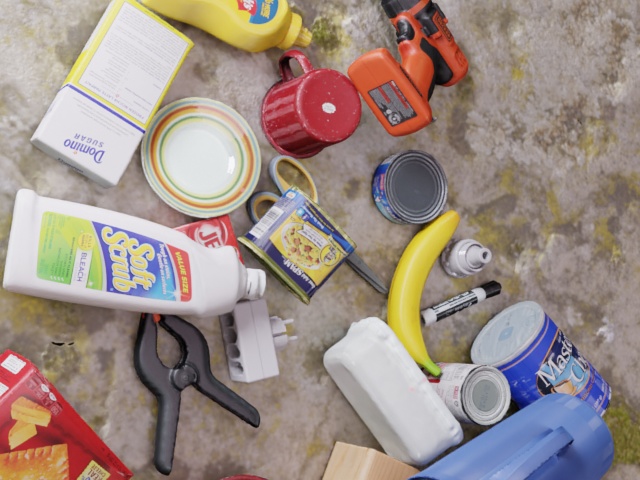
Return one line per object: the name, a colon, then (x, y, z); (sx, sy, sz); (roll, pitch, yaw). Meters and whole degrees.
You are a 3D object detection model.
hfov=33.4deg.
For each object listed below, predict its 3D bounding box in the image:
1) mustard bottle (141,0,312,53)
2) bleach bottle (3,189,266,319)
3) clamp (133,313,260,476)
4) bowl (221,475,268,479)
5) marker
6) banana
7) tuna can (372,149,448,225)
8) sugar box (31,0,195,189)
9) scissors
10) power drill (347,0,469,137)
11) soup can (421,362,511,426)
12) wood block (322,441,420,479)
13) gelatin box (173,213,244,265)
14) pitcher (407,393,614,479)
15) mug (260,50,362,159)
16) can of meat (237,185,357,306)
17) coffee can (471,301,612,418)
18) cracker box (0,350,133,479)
mustard bottle: (-0.093, -0.250, 1.130); (0.191, 0.058, 0.096); (22, 45, -25)
bleach bottle: (-0.176, 0.019, 1.048); (0.250, 0.068, 0.102); (9, 85, -17)
clamp: (-0.148, 0.150, 1.089); (0.120, 0.039, 0.171); (-35, 95, -30)
bowl: (-0.092, 0.320, 1.094); (0.161, 0.055, 0.162); (2, 85, -27)
marker: (0.167, 0.074, 1.265); (0.120, 0.020, 0.020); (-21, 95, -28)
banana: (0.115, 0.056, 1.225); (0.069, 0.037, 0.198); (11, 75, -8)
tuna can: (0.104, -0.060, 1.236); (0.086, 0.034, 0.086); (2, 85, -27)
sugar box: (-0.209, -0.150, 1.079); (0.093, 0.048, 0.176); (33, 76, -21)
scissors: (-0.008, 0.001, 1.185); (0.096, 0.016, 0.201); (-36, 102, -23)
power drill: (0.091, -0.217, 1.187); (0.184, 0.057, 0.187); (50, 40, -21)
soup can: (0.159, 0.173, 1.207); (0.068, 0.102, 0.068); (3, 84, -27)
wood block: (0.036, 0.332, 1.139); (0.090, 0.090, 0.206); (28, 74, -21)
gelatin box: (-0.119, 0.024, 1.118); (0.073, 0.030, 0.089); (-18, 94, -27)
pitcher: (0.207, 0.250, 1.115); (0.242, 0.149, 0.145); (-25, 109, -39)
mug: (-0.011, -0.150, 1.157); (0.093, 0.082, 0.117); (-22, 96, -27)
can of meat: (-0.022, 0.005, 1.138); (0.084, 0.057, 0.102); (-47, 114, -7)
coffee can: (0.261, 0.156, 1.260); (0.140, 0.103, 0.102); (47, 68, -16)
cracker box: (-0.298, 0.234, 0.964); (0.213, 0.072, 0.164); (-47, 125, -23)
